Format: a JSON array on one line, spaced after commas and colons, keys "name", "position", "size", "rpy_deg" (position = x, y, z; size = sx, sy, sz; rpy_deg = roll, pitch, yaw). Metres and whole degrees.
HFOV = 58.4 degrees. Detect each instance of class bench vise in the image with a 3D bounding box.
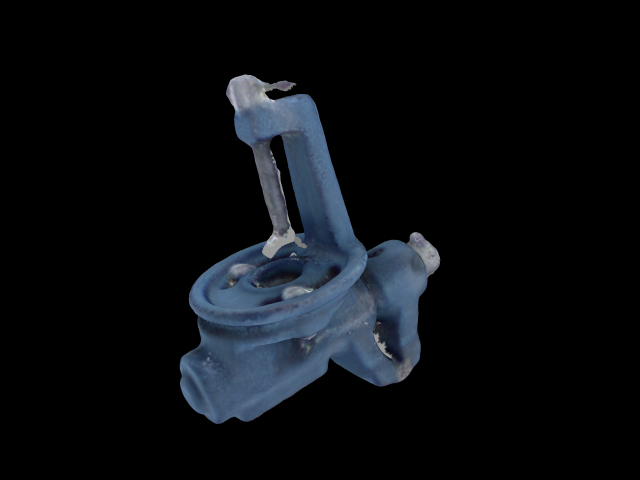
[{"name": "bench vise", "position": [-0.006, 0.000, 0.407], "size": [0.121, 0.220, 0.208], "rpy_deg": [8, 14, 36]}]
